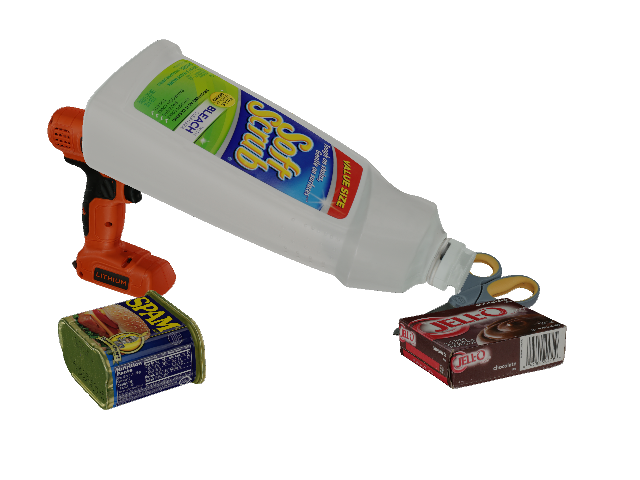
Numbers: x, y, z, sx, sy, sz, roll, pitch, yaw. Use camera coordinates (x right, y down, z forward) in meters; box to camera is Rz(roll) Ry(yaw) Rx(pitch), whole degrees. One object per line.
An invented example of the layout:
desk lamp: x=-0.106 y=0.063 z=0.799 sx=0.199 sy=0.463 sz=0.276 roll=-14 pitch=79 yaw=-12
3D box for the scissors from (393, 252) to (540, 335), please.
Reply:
scissors: x=0.137 y=0.052 z=1.101 sx=0.201 sy=0.016 sz=0.096 roll=-7 pitch=40 yaw=-29

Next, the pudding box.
pudding box: x=0.135 y=0.084 z=0.898 sx=0.113 sy=0.039 sz=0.090 roll=-7 pitch=16 yaw=-22

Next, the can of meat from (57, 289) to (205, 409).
can of meat: x=-0.154 y=0.087 z=0.860 sx=0.083 sy=0.057 sz=0.102 roll=-15 pitch=26 yaw=-31

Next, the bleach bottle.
bleach bottle: x=-0.020 y=-0.038 z=0.667 sx=0.251 sy=0.068 sz=0.102 roll=25 pitch=45 yaw=13

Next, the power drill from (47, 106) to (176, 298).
power drill: x=-0.187 y=-0.035 z=1.077 sx=0.185 sy=0.188 sz=0.057 roll=17 pitch=32 yaw=23
